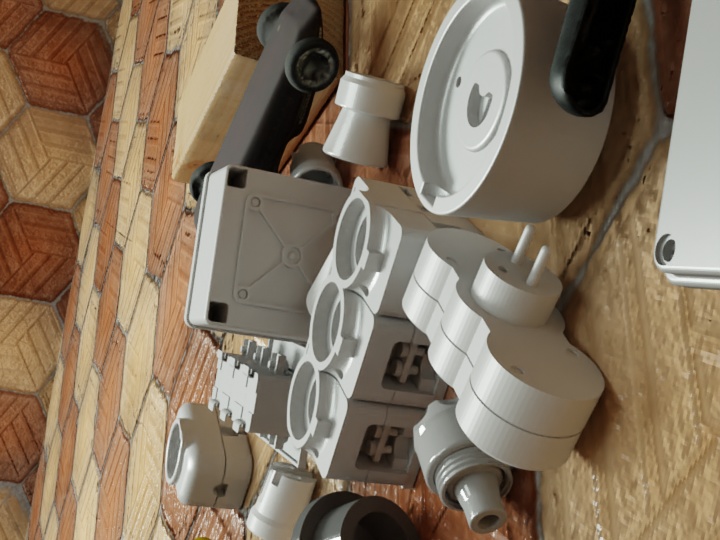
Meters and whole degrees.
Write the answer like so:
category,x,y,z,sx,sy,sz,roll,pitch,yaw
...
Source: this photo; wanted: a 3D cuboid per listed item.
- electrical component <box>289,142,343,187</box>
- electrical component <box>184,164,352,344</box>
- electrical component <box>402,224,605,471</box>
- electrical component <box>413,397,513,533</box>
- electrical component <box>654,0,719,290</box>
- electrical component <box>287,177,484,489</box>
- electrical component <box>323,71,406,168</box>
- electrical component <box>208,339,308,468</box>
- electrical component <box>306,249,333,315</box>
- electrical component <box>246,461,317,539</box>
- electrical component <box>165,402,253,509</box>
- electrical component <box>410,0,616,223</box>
category,x,y,z,sx,sy,sz,roll,pitch,yaw
electrical component,-0.035,-0.070,0.806,0.046,0.040,0.040,-102,29,-55
electrical component,-0.055,-0.008,0.732,0.056,0.109,0.108,172,107,-66
electrical component,0.066,0.016,0.477,0.138,0.052,0.073,-114,39,-56
electrical component,0.051,0.092,0.497,0.062,0.043,0.043,-107,33,-49
electrical component,0.141,-0.044,0.298,0.109,0.056,0.108,-176,95,-70
electrical component,0.010,0.034,0.606,0.089,0.062,0.150,-124,48,-62
electrical component,0.003,-0.099,0.709,0.045,0.045,0.055,-136,58,-66
electrical component,-0.066,0.090,0.779,0.121,0.063,0.078,-170,90,-70
electrical component,0.000,0.000,0.673,0.081,0.043,0.043,121,151,-45
electrical component,-0.053,0.162,0.749,0.046,0.040,0.040,-71,21,6
electrical component,-0.134,0.160,0.933,0.095,0.059,0.053,-117,41,-58
electrical component,0.073,-0.072,0.488,0.108,0.060,0.108,-170,90,-70
